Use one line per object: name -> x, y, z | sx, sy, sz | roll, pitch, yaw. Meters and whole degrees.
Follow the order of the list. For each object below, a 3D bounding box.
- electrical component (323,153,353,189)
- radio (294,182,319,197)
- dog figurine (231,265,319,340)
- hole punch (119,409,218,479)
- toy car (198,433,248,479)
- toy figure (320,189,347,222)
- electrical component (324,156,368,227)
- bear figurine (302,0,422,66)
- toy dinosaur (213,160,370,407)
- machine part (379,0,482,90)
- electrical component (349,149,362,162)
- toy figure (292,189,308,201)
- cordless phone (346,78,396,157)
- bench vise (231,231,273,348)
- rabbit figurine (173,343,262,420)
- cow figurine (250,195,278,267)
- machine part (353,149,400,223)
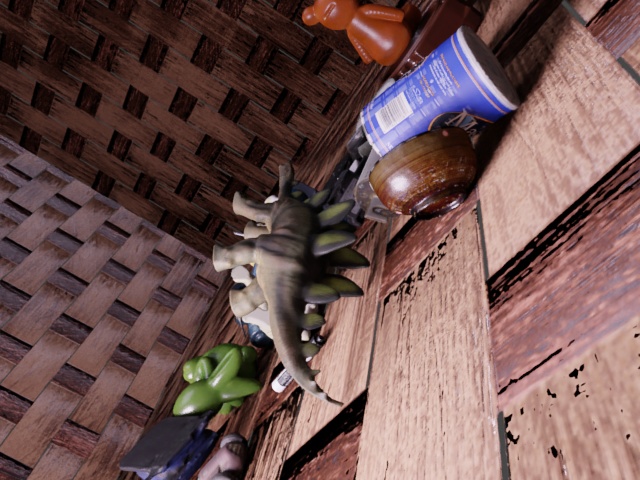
electrical component -> 0.052, -0.122, 1.143 | 0.134, 0.058, 0.115 | -63, 9, -29
radio -> -0.066, -0.021, 1.264 | 0.229, 0.073, 0.131 | -56, 30, 5
dog figurine -> -0.053, 0.123, 0.879 | 0.190, 0.121, 0.172 | 76, 175, -55
hole punch -> -0.213, 0.329, 0.797 | 0.116, 0.092, 0.142 | -19, 12, 37
toy car -> -0.165, 0.356, 0.753 | 0.202, 0.053, 0.089 | -53, 13, 21
toy figure -> -0.005, -0.005, 0.995 | 0.180, 0.082, 0.089 | -52, 11, 22
electrical component -> 0.065, -0.089, 0.928 | 0.119, 0.075, 0.048 | -55, 10, -4
bear figurine -> 0.077, -0.413, 1.005 | 0.120, 0.196, 0.132 | -54, 9, 40
toy dinosaur -> -0.038, 0.026, 0.726 | 0.199, 0.104, 0.472 | -13, 41, 12
machine part -> 0.201, -0.351, 1.026 | 0.201, 0.087, 0.201 | -58, 9, -10
electrical component -> 0.086, -0.167, 1.069 | 0.094, 0.063, 0.021 | -40, 44, -6
toy figure -> -0.059, -0.018, 0.938 | 0.058, 0.064, 0.154 | -20, 45, 43
cordless phone -> 0.089, -0.188, 0.951 | 0.184, 0.089, 0.146 | -48, 1, -38
bench vise -> -0.117, 0.085, 1.069 | 0.224, 0.129, 0.240 | -94, 13, -61
rabbit figurine -> -0.173, 0.257, 0.922 | 0.159, 0.121, 0.170 | -30, 6, 23
cow figurine -> -0.091, -0.011, 1.166 | 0.098, 0.068, 0.167 | 13, 79, 44
machine part -> 0.108, -0.114, 0.767 | 0.079, 0.079, 0.243 | -46, 15, 52
